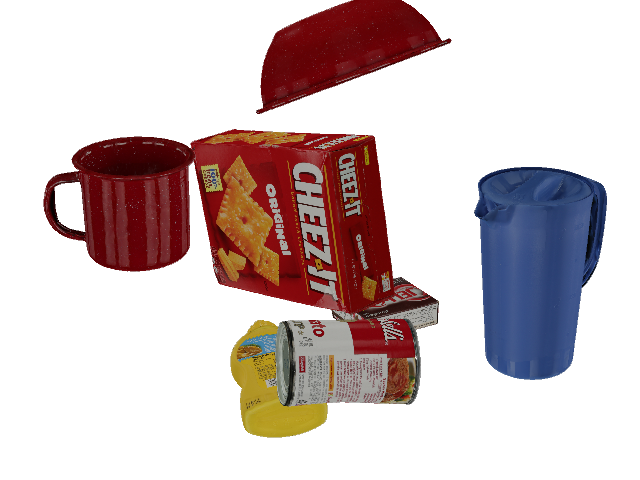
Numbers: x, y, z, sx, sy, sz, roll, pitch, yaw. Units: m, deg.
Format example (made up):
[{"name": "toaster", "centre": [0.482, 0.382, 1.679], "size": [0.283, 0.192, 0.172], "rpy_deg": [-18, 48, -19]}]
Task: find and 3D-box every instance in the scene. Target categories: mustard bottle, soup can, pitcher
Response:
[{"name": "mustard bottle", "centre": [-0.057, 0.152, 1.260], "size": [0.096, 0.058, 0.192], "rpy_deg": [-8, 30, -9]}, {"name": "soup can", "centre": [0.020, 0.095, 0.834], "size": [0.102, 0.068, 0.068], "rpy_deg": [0, 0, -12]}, {"name": "pitcher", "centre": [0.265, 0.038, 1.292], "size": [0.149, 0.243, 0.145], "rpy_deg": [3, 24, 14]}]

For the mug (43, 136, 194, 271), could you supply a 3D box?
[{"name": "mug", "centre": [-0.155, -0.027, 0.829], "size": [0.117, 0.081, 0.093], "rpy_deg": [-4, 25, -10]}]

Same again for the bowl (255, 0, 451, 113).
[{"name": "bowl", "centre": [0.016, -0.151, 0.830], "size": [0.162, 0.055, 0.162], "rpy_deg": [-20, 7, 2]}]

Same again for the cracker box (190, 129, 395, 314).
[{"name": "cracker box", "centre": [-0.032, -0.024, 1.079], "size": [0.071, 0.164, 0.214], "rpy_deg": [-22, 21, -38]}]

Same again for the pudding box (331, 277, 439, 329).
[{"name": "pudding box", "centre": [0.083, 0.088, 1.381], "size": [0.113, 0.039, 0.090], "rpy_deg": [-14, 24, -25]}]
